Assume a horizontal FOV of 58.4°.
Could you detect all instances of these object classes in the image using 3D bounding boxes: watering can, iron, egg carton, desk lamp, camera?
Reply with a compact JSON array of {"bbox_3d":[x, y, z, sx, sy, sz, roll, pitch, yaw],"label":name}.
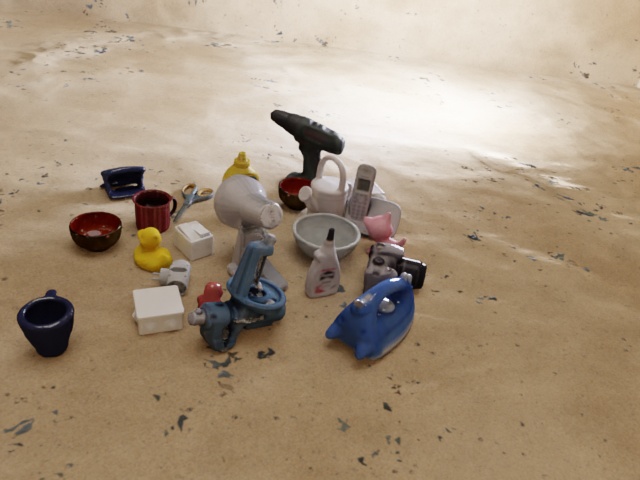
[{"bbox_3d":[0.020,-0.127,1.497,0.100,0.194,0.173,20,34,17],"label":"watering can"},{"bbox_3d":[0.131,0.133,1.172,0.118,0.141,0.259,30,38,30],"label":"iron"},{"bbox_3d":[0.121,-0.125,1.635,0.107,0.069,0.150,-6,36,-22],"label":"egg carton"},{"bbox_3d":[-0.147,-0.017,1.270,0.118,0.213,0.202,-15,39,-32],"label":"desk lamp"},{"bbox_3d":[0.174,0.071,1.316,0.136,0.101,0.143,12,33,5],"label":"camera"}]

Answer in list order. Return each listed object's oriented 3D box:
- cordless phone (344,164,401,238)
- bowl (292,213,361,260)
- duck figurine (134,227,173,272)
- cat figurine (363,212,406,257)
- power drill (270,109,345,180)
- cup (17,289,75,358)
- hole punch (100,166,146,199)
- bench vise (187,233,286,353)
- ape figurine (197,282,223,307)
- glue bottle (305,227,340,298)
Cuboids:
[{"bbox_3d":[0.145,-0.101,1.496,0.147,0.185,0.094,12,33,5],"label":"cordless phone"},{"bbox_3d":[0.013,0.005,1.403,0.167,0.075,0.167,6,33,-4],"label":"bowl"},{"bbox_3d":[-0.375,0.015,1.283,0.104,0.086,0.078,31,39,31],"label":"duck figurine"},{"bbox_3d":[0.163,-0.009,1.421,0.067,0.118,0.127,-21,43,-38],"label":"cat figurine"},{"bbox_3d":[-0.046,-0.261,1.675,0.229,0.208,0.076,14,33,9],"label":"power drill"},{"bbox_3d":[-0.487,0.155,1.032,0.092,0.095,0.117,-2,34,-17],"label":"cup"},{"bbox_3d":[-0.526,-0.170,1.527,0.109,0.091,0.100,-13,38,-30],"label":"hole punch"},{"bbox_3d":[-0.141,0.102,1.081,0.121,0.220,0.208,25,36,23],"label":"bench vise"},{"bbox_3d":[-0.213,0.123,1.149,0.077,0.092,0.076,23,35,21],"label":"ape figurine"},{"bbox_3d":[0.013,0.047,1.247,0.078,0.173,0.037,-11,38,-28],"label":"glue bottle"}]
